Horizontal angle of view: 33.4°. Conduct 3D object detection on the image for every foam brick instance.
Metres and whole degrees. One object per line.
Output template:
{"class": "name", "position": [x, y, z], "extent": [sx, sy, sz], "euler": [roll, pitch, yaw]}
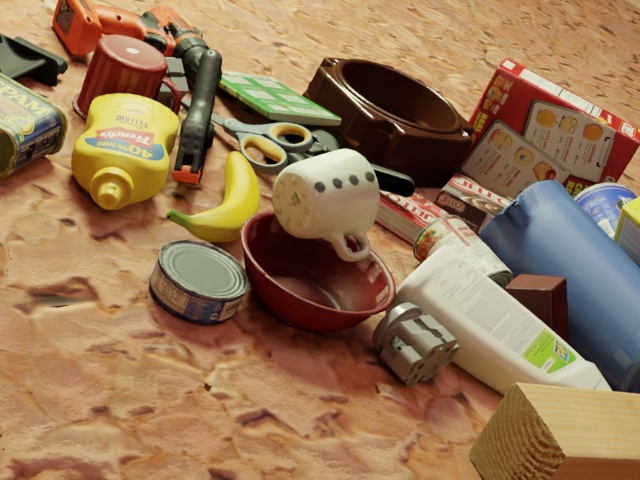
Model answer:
{"class": "foam brick", "position": [0.227, 0.079, 1.117], "extent": [0.053, 0.078, 0.051], "euler": [4, 18, 30]}

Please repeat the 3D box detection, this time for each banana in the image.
{"class": "banana", "position": [-0.093, -0.040, 1.097], "extent": [0.069, 0.037, 0.197], "euler": [51, 23, -8]}

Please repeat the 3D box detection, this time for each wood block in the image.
{"class": "wood block", "position": [0.250, 0.193, 0.942], "extent": [0.205, 0.091, 0.090], "euler": [9, 32, -29]}

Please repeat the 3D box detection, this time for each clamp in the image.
{"class": "clamp", "position": [-0.133, -0.112, 1.164], "extent": [0.039, 0.120, 0.171], "euler": [7, 50, 4]}
{"class": "clamp", "position": [0.004, -0.093, 1.264], "extent": [0.164, 0.036, 0.210], "euler": [-6, 34, -24]}

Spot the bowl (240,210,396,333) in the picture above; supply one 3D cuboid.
{"class": "bowl", "position": [-0.010, 0.039, 1.025], "extent": [0.162, 0.055, 0.162], "euler": [20, 28, -11]}

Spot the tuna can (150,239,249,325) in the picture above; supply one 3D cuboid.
{"class": "tuna can", "position": [-0.110, 0.038, 0.967], "extent": [0.086, 0.034, 0.086], "euler": [20, 28, -11]}

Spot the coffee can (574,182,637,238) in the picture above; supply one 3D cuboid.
{"class": "coffee can", "position": [0.379, 0.004, 1.361], "extent": [0.102, 0.103, 0.140], "euler": [19, 29, -14]}

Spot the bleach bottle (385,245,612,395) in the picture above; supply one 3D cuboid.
{"class": "bleach bottle", "position": [0.191, 0.115, 1.056], "extent": [0.251, 0.068, 0.102], "euler": [39, 47, 14]}

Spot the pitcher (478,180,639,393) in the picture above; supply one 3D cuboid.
{"class": "pitcher", "position": [0.298, 0.060, 1.190], "extent": [0.149, 0.145, 0.243], "euler": [-14, 50, -34]}

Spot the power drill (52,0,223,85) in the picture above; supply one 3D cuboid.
{"class": "power drill", "position": [-0.229, -0.253, 1.345], "extent": [0.187, 0.057, 0.185], "euler": [6, 30, -38]}

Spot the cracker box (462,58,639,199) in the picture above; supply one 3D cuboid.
{"class": "cracker box", "position": [0.304, -0.126, 1.457], "extent": [0.214, 0.164, 0.072], "euler": [30, 30, 8]}

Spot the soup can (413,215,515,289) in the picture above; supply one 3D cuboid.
{"class": "soup can", "position": [0.158, 0.029, 1.171], "extent": [0.068, 0.069, 0.102], "euler": [1, 37, -39]}

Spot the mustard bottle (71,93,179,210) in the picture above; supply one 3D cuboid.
{"class": "mustard bottle", "position": [-0.199, -0.084, 1.076], "extent": [0.096, 0.058, 0.191], "euler": [15, 30, -9]}

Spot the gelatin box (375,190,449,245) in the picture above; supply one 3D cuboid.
{"class": "gelatin box", "position": [0.102, -0.033, 1.270], "extent": [0.089, 0.030, 0.073], "euler": [33, 29, 14]}

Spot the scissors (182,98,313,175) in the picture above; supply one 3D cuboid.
{"class": "scissors", "position": [-0.084, -0.137, 1.262], "extent": [0.096, 0.016, 0.202], "euler": [-23, 44, -22]}

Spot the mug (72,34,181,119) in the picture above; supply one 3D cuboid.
{"class": "mug", "position": [-0.209, -0.170, 1.190], "extent": [0.117, 0.082, 0.093], "euler": [28, 28, 4]}

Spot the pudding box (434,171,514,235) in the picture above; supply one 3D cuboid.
{"class": "pudding box", "position": [0.207, -0.039, 1.359], "extent": [0.113, 0.039, 0.090], "euler": [31, 27, 8]}

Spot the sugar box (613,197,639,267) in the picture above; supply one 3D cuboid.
{"class": "sugar box", "position": [0.373, 0.042, 1.217], "extent": [0.048, 0.176, 0.093], "euler": [-28, 53, -21]}

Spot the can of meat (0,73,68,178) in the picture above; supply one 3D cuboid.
{"class": "can of meat", "position": [-0.311, -0.111, 1.032], "extent": [0.102, 0.057, 0.083], "euler": [30, 31, 8]}
